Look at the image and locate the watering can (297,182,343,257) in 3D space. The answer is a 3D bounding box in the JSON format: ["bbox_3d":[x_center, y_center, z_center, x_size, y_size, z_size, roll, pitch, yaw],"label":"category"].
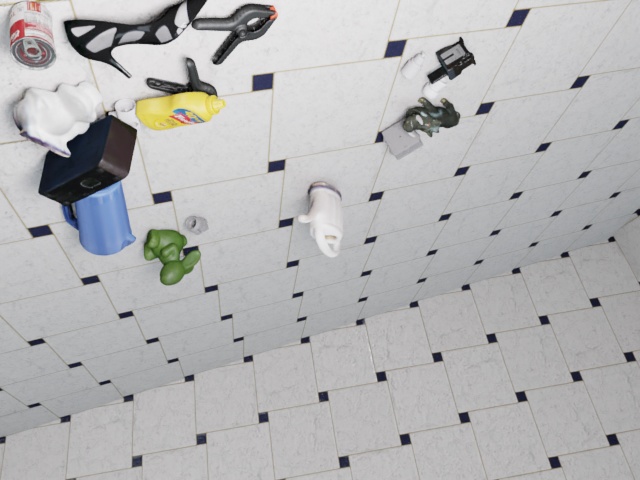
[{"bbox_3d":[0.005,-0.080,1.588,0.104,0.229,0.342,-9,155,16],"label":"watering can"}]

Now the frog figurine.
[{"bbox_3d":[-0.529,-0.264,1.044,0.135,0.124,0.160,35,84,-48],"label":"frog figurine"}]
